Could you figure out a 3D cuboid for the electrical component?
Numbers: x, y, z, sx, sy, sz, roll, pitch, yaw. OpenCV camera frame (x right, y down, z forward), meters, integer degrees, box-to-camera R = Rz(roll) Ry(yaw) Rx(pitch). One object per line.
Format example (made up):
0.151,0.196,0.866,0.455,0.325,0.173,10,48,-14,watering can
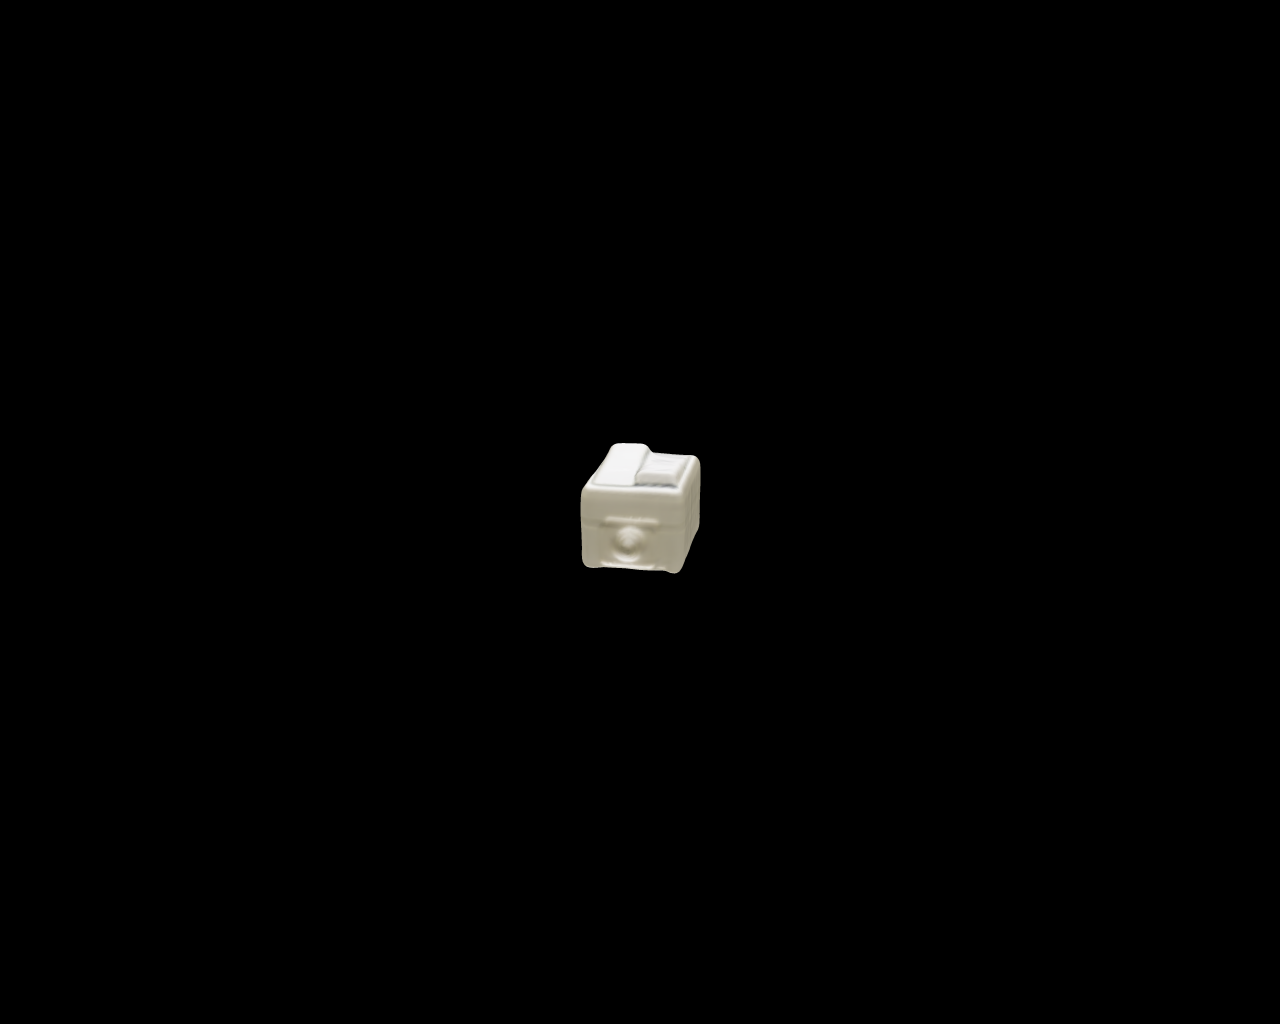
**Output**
0.001,-0.003,0.650,0.062,0.061,0.096,4,21,11,electrical component
